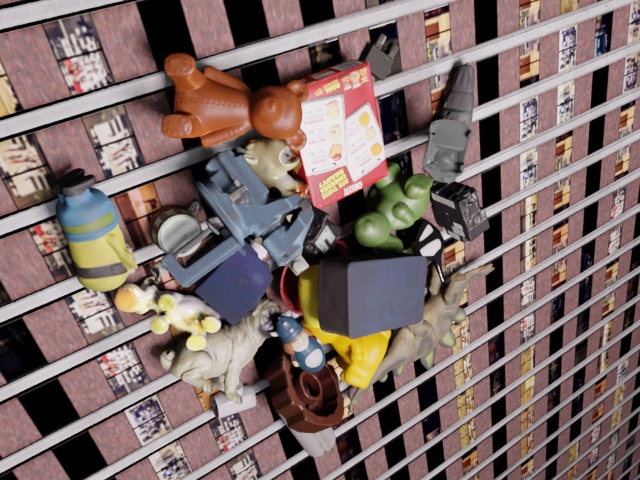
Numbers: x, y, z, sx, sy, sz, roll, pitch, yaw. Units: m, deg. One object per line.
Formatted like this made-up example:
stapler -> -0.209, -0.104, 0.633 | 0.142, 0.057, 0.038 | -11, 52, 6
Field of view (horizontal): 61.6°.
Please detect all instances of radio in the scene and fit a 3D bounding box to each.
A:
radio -> 0.098, 0.092, 0.950 | 0.229, 0.073, 0.131 | -3, 96, -45

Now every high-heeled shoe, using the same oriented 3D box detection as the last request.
high-heeled shoe -> 0.157, 0.060, 1.139 | 0.249, 0.086, 0.145 | -23, 92, -6

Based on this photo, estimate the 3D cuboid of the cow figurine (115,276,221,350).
cow figurine -> -0.248, 0.108, 0.882 | 0.167, 0.098, 0.068 | 30, 99, -16

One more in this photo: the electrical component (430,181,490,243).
electrical component -> 0.292, -0.059, 1.135 | 0.058, 0.115, 0.134 | -34, 125, -11

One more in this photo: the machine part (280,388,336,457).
machine part -> -0.031, 0.384, 1.143 | 0.079, 0.079, 0.242 | -38, 126, -14

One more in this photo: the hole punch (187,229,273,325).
hole punch -> -0.148, 0.065, 0.903 | 0.116, 0.092, 0.142 | -36, 123, 5

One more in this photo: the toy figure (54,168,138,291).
toy figure -> -0.331, -0.009, 0.778 | 0.089, 0.082, 0.179 | -20, 125, -12

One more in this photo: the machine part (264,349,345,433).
machine part -> -0.028, 0.290, 1.051 | 0.056, 0.179, 0.179 | -38, 134, 27

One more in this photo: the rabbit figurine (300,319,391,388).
rabbit figurine -> 0.045, 0.191, 1.072 | 0.173, 0.122, 0.162 | 27, 109, -4

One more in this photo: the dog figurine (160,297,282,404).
dog figurine -> -0.171, 0.170, 0.959 | 0.172, 0.121, 0.190 | 34, 76, -41

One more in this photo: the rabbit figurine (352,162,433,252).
rabbit figurine -> 0.118, -0.045, 1.030 | 0.170, 0.121, 0.158 | -42, 150, -29

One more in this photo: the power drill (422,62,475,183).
power drill -> 0.246, -0.208, 1.013 | 0.086, 0.207, 0.231 | 11, 115, 7

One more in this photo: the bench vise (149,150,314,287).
bench vise -> -0.135, -0.005, 0.800 | 0.240, 0.129, 0.223 | -37, 98, -9

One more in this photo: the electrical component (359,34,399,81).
electrical component -> 0.101, -0.315, 0.958 | 0.063, 0.021, 0.094 | 25, 95, -38

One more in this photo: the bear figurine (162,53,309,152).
bear figurine -> -0.114, -0.189, 0.774 | 0.196, 0.132, 0.120 | 6, 94, 1

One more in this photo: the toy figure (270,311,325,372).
toy figure -> -0.035, 0.189, 0.986 | 0.154, 0.058, 0.064 | 60, 42, -45

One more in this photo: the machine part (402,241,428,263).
machine part -> 0.150, 0.063, 1.087 | 0.139, 0.084, 0.039 | -39, 128, 12

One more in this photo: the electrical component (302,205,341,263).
electrical component -> -0.002, -0.003, 0.939 | 0.075, 0.048, 0.119 | -58, 153, -7

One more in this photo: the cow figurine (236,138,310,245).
cow figurine -> -0.087, -0.085, 0.889 | 0.127, 0.085, 0.194 | 22, 117, 1

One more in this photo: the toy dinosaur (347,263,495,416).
toy dinosaur -> 0.221, 0.211, 1.216 | 0.471, 0.105, 0.198 | -37, 129, -9
